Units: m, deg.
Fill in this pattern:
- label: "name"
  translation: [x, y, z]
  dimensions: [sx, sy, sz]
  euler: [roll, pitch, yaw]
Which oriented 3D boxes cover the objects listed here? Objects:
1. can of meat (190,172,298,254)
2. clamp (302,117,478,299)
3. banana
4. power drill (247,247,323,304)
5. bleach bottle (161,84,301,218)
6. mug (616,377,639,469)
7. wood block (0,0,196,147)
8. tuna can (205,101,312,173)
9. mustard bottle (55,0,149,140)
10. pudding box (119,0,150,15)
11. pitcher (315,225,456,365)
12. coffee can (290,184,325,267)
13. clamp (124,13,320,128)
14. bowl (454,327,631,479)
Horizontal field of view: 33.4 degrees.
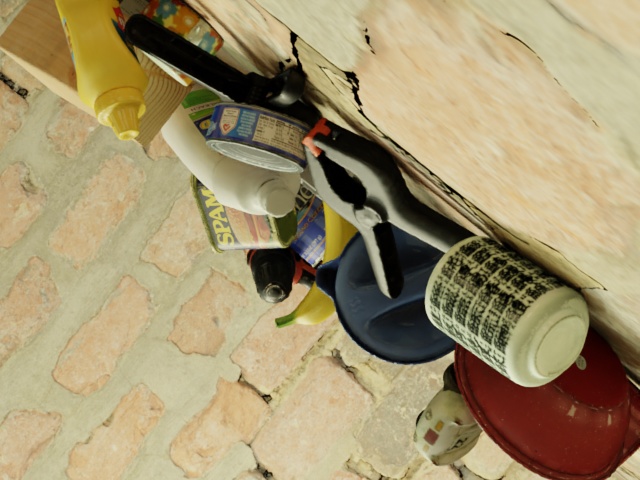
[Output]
- label: "can of meat"
  translation: [-0.077, -0.038, 1.113]
  dimensions: [0.084, 0.057, 0.102]
  euler: [-3, 119, 26]
- label: "clamp"
  translation: [0.044, -0.021, 0.861]
  dimensions: [0.171, 0.039, 0.120]
  euler: [45, 136, -5]
- label: "banana"
  translation: [0.009, 0.008, 1.111]
  dimensions: [0.069, 0.198, 0.037]
  euler: [11, -169, -16]
- label: "power drill"
  translation: [0.000, 0.055, 1.234]
  dimensions: [0.187, 0.057, 0.184]
  euler: [35, -162, -17]
- label: "bleach bottle"
  translation: [-0.076, -0.085, 1.022]
  dimensions: [0.251, 0.102, 0.068]
  euler: [-134, 37, -55]
- label: "mug"
  translation: [0.237, 0.157, 0.953]
  dimensions: [0.081, 0.117, 0.093]
  euler: [45, -136, 6]
- label: "wood block"
  translation: [-0.226, -0.180, 1.063]
  dimensions: [0.206, 0.090, 0.090]
  euler: [30, 171, 46]
- label: "tuna can"
  translation: [-0.048, -0.082, 0.861]
  dimensions: [0.086, 0.034, 0.086]
  euler: [15, 174, 1]
- label: "mustard bottle"
  translation: [-0.184, -0.168, 0.885]
  dimensions: [0.096, 0.058, 0.192]
  euler: [87, 164, -70]
- label: "pudding box"
  translation: [-0.168, -0.214, 1.111]
  dimensions: [0.113, 0.039, 0.090]
  euler: [38, 177, -19]
- label: "pitcher"
  translation: [0.098, 0.050, 1.037]
  dimensions: [0.149, 0.145, 0.242]
  euler: [51, -177, 6]
- label: "coffee can"
  translation: [-0.028, -0.053, 1.182]
  dimensions: [0.140, 0.103, 0.103]
  euler: [39, 178, 0]
- label: "clamp"
  translation: [-0.047, -0.118, 0.890]
  dimensions: [0.165, 0.036, 0.209]
  euler: [24, 176, 31]
- label: "bowl"
  translation: [0.188, 0.109, 0.839]
  dimensions: [0.162, 0.055, 0.162]
  euler: [19, -138, -18]
